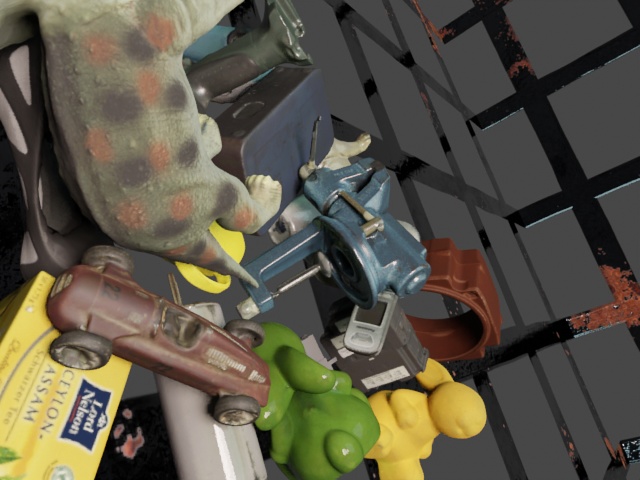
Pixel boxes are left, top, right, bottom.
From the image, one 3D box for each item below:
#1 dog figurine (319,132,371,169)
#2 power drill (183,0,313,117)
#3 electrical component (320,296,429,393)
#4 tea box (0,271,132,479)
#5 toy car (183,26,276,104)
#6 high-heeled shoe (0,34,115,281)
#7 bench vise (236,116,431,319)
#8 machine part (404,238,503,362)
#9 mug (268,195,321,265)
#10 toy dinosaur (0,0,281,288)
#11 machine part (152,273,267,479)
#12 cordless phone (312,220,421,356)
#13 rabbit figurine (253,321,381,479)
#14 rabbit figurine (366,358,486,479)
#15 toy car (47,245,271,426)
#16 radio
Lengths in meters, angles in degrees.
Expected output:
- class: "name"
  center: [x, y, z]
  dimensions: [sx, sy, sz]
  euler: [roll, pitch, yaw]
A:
- class: "dog figurine"
  center: [-0.009, -0.115, 0.869]
  dimensions: [0.190, 0.121, 0.172]
  euler: [7, 56, -40]
- class: "power drill"
  center: [-0.118, -0.202, 0.599]
  dimensions: [0.085, 0.207, 0.232]
  euler: [55, 16, -47]
- class: "electrical component"
  center: [0.070, 0.137, 0.748]
  dimensions: [0.134, 0.115, 0.058]
  euler: [58, 27, -12]
- class: "tea box"
  center: [-0.202, 0.120, 0.374]
  dimensions: [0.098, 0.068, 0.170]
  euler: [40, 35, -34]
- class: "toy car"
  center: [-0.135, -0.238, 0.731]
  dimensions: [0.109, 0.162, 0.102]
  euler: [-80, 177, -75]
- class: "high-heeled shoe"
  center: [-0.194, -0.040, 0.440]
  dimensions: [0.248, 0.145, 0.086]
  euler: [57, 30, -6]
- class: "bench vise"
  center: [-0.001, 0.003, 0.619]
  dimensions: [0.224, 0.241, 0.128]
  euler: [53, -18, 19]
- class: "machine part"
  center: [0.159, 0.100, 0.811]
  dimensions: [0.201, 0.201, 0.087]
  euler: [58, 34, -37]
- class: "mug"
  center: [-0.022, -0.014, 0.773]
  dimensions: [0.107, 0.081, 0.109]
  euler: [-16, 90, -50]
- class: "toy dinosaur"
  center: [-0.133, -0.076, 0.394]
  dimensions: [0.192, 0.131, 0.404]
  euler: [-36, 128, -36]
- class: "machine part"
  center: [-0.107, 0.147, 0.495]
  dimensions: [0.079, 0.079, 0.243]
  euler: [3, 63, -57]
- class: "cordless phone"
  center: [0.044, 0.058, 0.687]
  dimensions: [0.088, 0.147, 0.184]
  euler: [71, 36, -50]
- class: "rabbit figurine"
  center: [-0.029, 0.161, 0.550]
  dimensions: [0.170, 0.121, 0.159]
  euler: [52, -6, 11]
- class: "rabbit figurine"
  center: [0.148, 0.241, 0.728]
  dimensions: [0.122, 0.173, 0.162]
  euler: [54, 34, -8]
- class: "toy car"
  center: [-0.110, 0.078, 0.422]
  dimensions: [0.202, 0.053, 0.089]
  euler: [34, 35, -31]
- class: "radio"
  center: [-0.063, -0.122, 0.689]
  dimensions: [0.229, 0.073, 0.130]
  euler: [-58, 148, -42]
